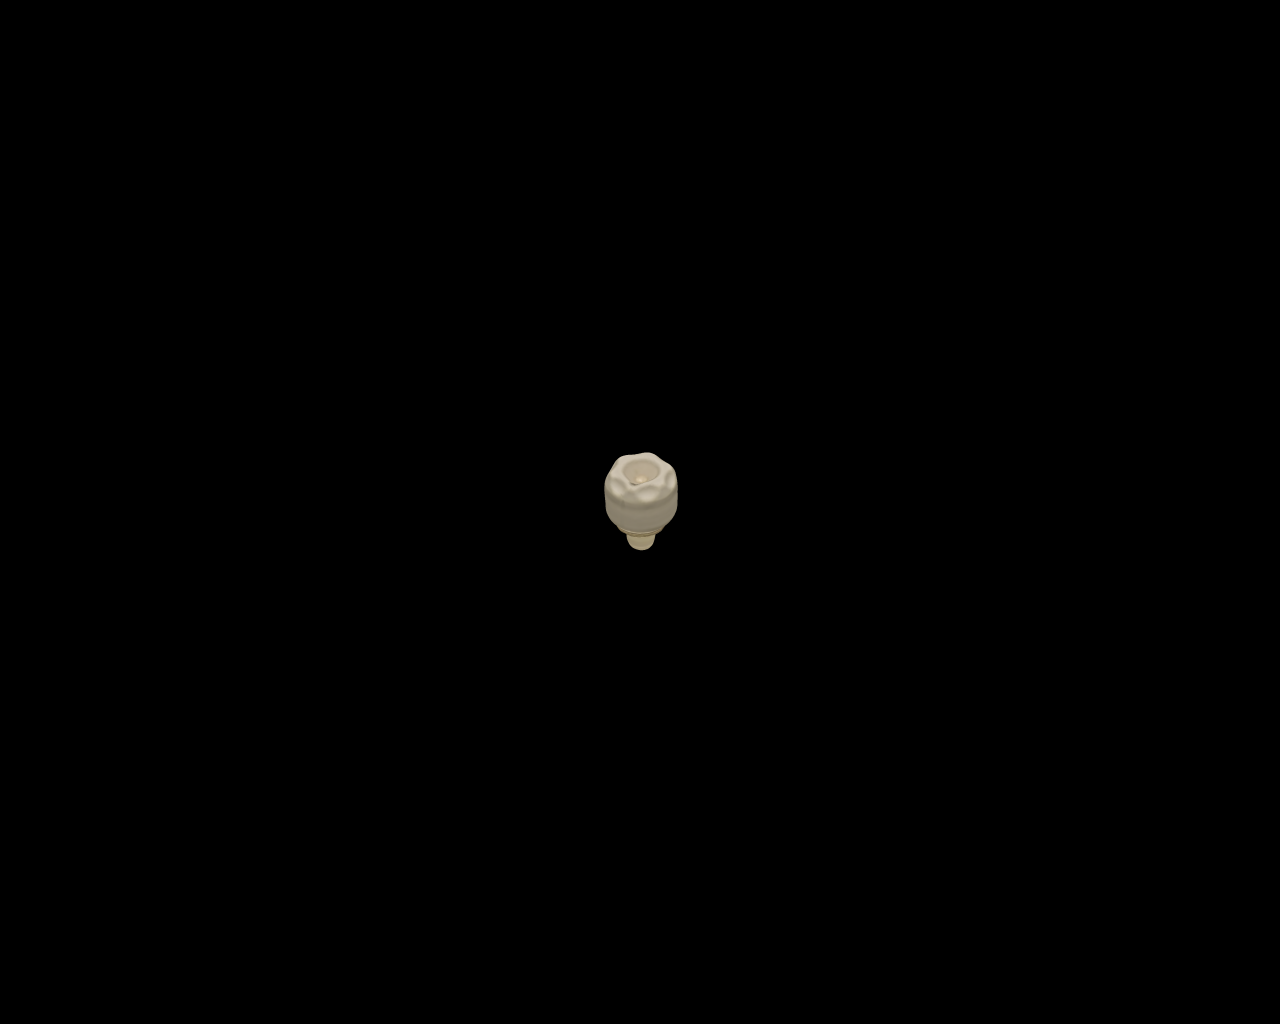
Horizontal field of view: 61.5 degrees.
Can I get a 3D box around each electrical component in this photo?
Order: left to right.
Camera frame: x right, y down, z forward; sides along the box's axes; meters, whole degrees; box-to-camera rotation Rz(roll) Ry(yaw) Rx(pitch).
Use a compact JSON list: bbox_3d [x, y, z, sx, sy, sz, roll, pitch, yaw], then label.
[{"bbox_3d":[0.001,-0.003,0.650,0.043,0.062,0.043,0,41,0],"label":"electrical component"}]
